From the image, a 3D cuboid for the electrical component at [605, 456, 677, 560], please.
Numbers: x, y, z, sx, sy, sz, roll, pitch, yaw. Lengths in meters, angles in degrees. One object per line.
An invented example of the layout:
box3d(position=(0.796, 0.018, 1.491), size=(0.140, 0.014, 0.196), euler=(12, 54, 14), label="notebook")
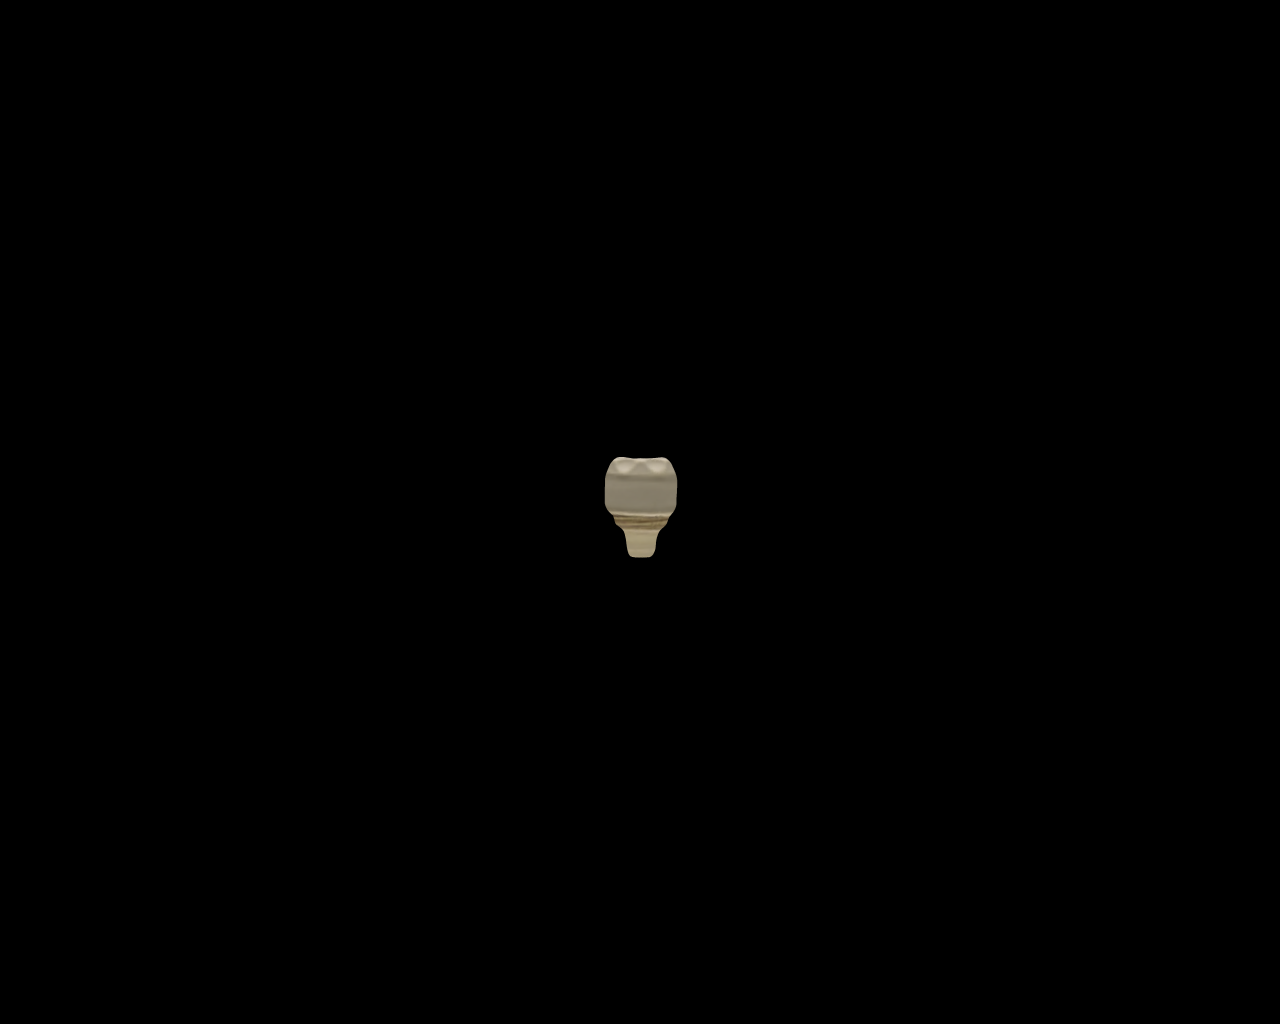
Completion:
box3d(position=(0.001, -0.003, 0.650), size=(0.043, 0.062, 0.043), euler=(0, 4, 0), label="electrical component")
